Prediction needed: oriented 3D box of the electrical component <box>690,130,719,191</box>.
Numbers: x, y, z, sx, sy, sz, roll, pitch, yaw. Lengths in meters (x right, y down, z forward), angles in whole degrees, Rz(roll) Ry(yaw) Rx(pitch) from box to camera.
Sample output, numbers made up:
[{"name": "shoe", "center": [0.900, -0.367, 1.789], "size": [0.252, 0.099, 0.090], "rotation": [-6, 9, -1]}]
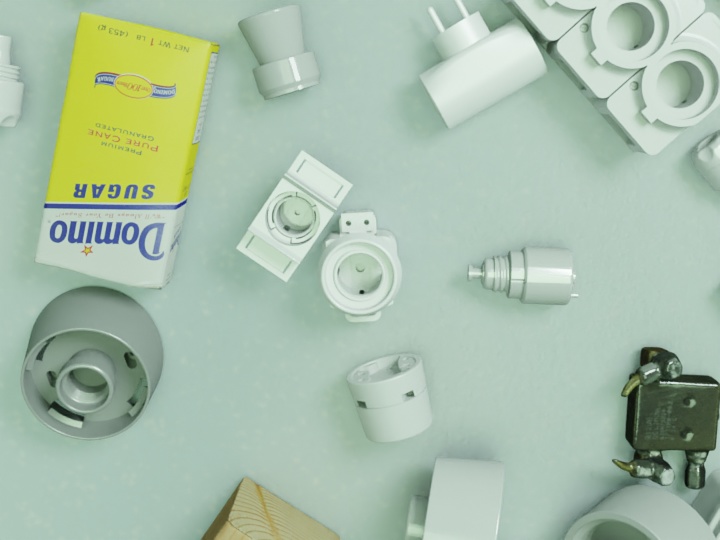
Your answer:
[{"name": "electrical component", "center": [0.259, -0.066, 0.745], "size": [0.035, 0.035, 0.061], "rotation": [-40, 98, 7]}]

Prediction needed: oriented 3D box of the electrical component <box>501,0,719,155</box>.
[{"name": "electrical component", "center": [0.176, -0.161, 0.717], "size": [0.089, 0.061, 0.150], "rotation": [-42, 96, 7]}]

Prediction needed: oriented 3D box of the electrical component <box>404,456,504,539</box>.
[{"name": "electrical component", "center": [0.063, 0.183, 0.755], "size": [0.060, 0.108, 0.108], "rotation": [9, 99, 5]}]

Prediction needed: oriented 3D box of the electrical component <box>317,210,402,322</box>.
[{"name": "electrical component", "center": [0.000, 0.000, 0.749], "size": [0.058, 0.057, 0.078], "rotation": [-3, 99, 2]}]

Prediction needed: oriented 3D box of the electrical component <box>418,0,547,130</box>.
[{"name": "electrical component", "center": [0.074, -0.148, 0.730], "size": [0.077, 0.043, 0.079], "rotation": [-30, 97, 6]}]

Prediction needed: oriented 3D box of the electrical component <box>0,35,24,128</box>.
[{"name": "electrical component", "center": [-0.253, -0.131, 0.740], "size": [0.043, 0.043, 0.062], "rotation": [11, 98, -1]}]

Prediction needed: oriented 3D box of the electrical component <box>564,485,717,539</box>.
[{"name": "electrical component", "center": [0.191, 0.211, 0.749], "size": [0.108, 0.060, 0.108], "rotation": [11, 106, 43]}]

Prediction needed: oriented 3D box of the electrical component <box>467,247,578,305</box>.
[{"name": "electrical component", "center": [0.115, 0.004, 0.756], "size": [0.078, 0.040, 0.040], "rotation": [2, 99, 1]}]

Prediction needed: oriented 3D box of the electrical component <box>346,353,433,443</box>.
[{"name": "electrical component", "center": [0.023, 0.091, 0.766], "size": [0.055, 0.055, 0.047], "rotation": [-14, 102, 3]}]

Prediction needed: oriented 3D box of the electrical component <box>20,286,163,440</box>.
[{"name": "electrical component", "center": [-0.193, 0.069, 0.773], "size": [0.099, 0.064, 0.099], "rotation": [-1, 113, -3]}]

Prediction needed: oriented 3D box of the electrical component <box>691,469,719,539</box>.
[{"name": "electrical component", "center": [0.295, 0.206, 0.777], "size": [0.113, 0.057, 0.078], "rotation": [27, 99, -3]}]

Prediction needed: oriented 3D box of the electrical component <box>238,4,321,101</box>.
[{"name": "electrical component", "center": [-0.054, -0.148, 0.732], "size": [0.045, 0.045, 0.055], "rotation": [-16, 99, 4]}]

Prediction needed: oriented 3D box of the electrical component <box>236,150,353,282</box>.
[{"name": "electrical component", "center": [-0.044, -0.038, 0.741], "size": [0.042, 0.064, 0.081], "rotation": [35, 98, -3]}]
